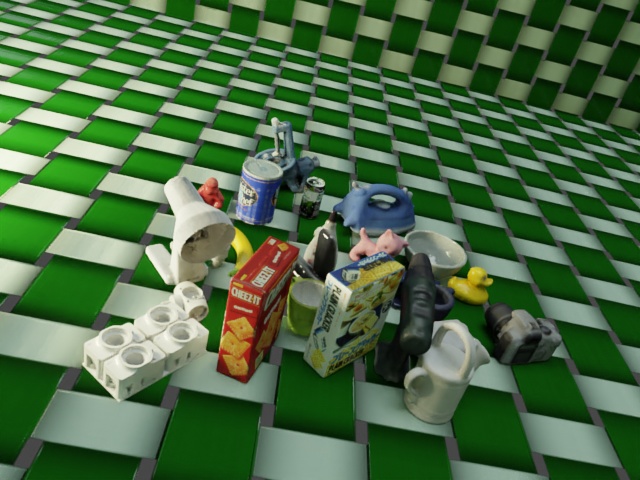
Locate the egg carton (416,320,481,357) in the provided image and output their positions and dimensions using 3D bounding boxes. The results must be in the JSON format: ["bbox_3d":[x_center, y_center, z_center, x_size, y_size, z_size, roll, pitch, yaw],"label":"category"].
[{"bbox_3d":[0.260,0.222,1.191,0.151,0.069,0.107,-2,36,-27],"label":"egg carton"}]

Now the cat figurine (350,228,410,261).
[{"bbox_3d":[0.150,0.014,1.422,0.127,0.118,0.067,27,33,17],"label":"cat figurine"}]

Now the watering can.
[{"bbox_3d":[0.232,0.231,1.046,0.100,0.194,0.173,34,36,28],"label":"watering can"}]

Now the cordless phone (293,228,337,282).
[{"bbox_3d":[-0.016,0.037,1.248,0.094,0.185,0.147,-13,42,-38],"label":"cordless phone"}]

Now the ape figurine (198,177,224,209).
[{"bbox_3d":[-0.281,-0.117,1.459,0.078,0.092,0.076,11,32,-8],"label":"ape figurine"}]

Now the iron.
[{"bbox_3d":[0.175,-0.097,1.582,0.259,0.141,0.118,-2,36,-26],"label":"iron"}]

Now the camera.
[{"bbox_3d":[0.445,0.196,1.283,0.143,0.101,0.136,1,35,-22],"label":"camera"}]

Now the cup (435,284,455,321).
[{"bbox_3d":[0.248,0.152,1.271,0.118,0.095,0.091,-16,43,-40],"label":"cup"}]

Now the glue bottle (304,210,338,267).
[{"bbox_3d":[0.012,0.005,1.322,0.078,0.173,0.037,23,32,12],"label":"glue bottle"}]

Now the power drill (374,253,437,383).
[{"bbox_3d":[0.169,0.162,1.113,0.075,0.208,0.229,14,32,-2],"label":"power drill"}]

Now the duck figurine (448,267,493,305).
[{"bbox_3d":[0.374,0.104,1.410,0.104,0.086,0.077,17,32,2],"label":"duck figurine"}]

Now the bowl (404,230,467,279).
[{"bbox_3d":[0.286,0.049,1.468,0.167,0.075,0.167,11,32,-7],"label":"bowl"}]

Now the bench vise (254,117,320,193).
[{"bbox_3d":[-0.098,-0.245,1.619,0.208,0.220,0.121,-19,45,-43],"label":"bench vise"}]

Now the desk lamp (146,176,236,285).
[{"bbox_3d":[-0.273,-0.009,1.180,0.118,0.213,0.202,-13,41,-38],"label":"desk lamp"}]

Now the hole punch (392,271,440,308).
[{"bbox_3d":[0.212,0.101,1.338,0.109,0.091,0.101,8,33,-13],"label":"hole punch"}]
